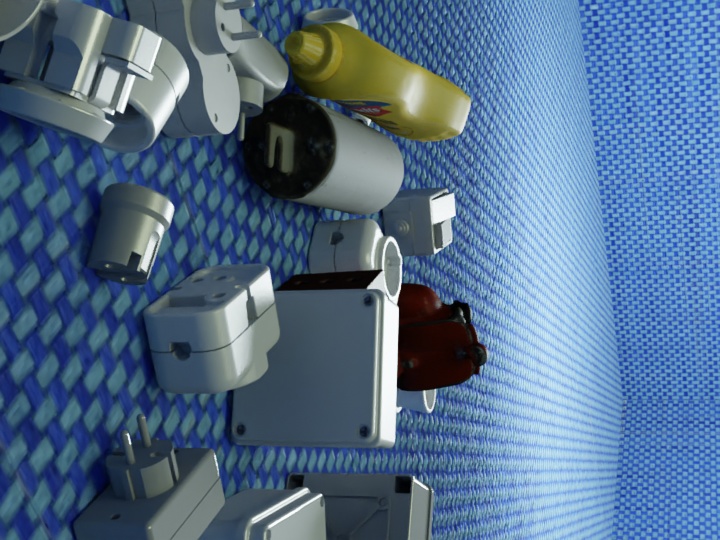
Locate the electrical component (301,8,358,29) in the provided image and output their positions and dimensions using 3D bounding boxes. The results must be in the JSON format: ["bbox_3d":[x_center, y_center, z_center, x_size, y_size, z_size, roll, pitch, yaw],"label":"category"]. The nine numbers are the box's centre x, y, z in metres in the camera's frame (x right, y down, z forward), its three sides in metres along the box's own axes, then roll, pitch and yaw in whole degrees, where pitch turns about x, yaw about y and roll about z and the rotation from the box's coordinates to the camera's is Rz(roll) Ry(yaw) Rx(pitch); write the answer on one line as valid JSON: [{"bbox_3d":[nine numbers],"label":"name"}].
[{"bbox_3d":[-0.025,-0.189,0.910,0.066,0.048,0.055,-62,152,-56],"label":"electrical component"}]

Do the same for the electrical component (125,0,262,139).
[{"bbox_3d":[-0.095,-0.148,0.652,0.052,0.074,0.138,-62,145,-56],"label":"electrical component"}]

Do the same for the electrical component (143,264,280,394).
[{"bbox_3d":[-0.090,0.039,0.677,0.095,0.054,0.059,-47,132,-64],"label":"electrical component"}]

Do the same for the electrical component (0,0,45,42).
[{"bbox_3d":[-0.180,-0.144,0.458,0.099,0.064,0.099,-30,125,-56],"label":"electrical component"}]

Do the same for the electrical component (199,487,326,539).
[{"bbox_3d":[-0.067,0.194,0.721,0.113,0.057,0.078,-3,91,-71],"label":"electrical component"}]

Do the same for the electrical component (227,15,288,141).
[{"bbox_3d":[-0.084,-0.128,0.731,0.077,0.043,0.079,29,61,-68],"label":"electrical component"}]

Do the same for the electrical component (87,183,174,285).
[{"bbox_3d":[-0.128,-0.019,0.597,0.040,0.040,0.046,53,45,-59],"label":"electrical component"}]

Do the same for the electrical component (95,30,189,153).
[{"bbox_3d":[-0.127,-0.097,0.586,0.055,0.055,0.047,67,31,-46],"label":"electrical component"}]

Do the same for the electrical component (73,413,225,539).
[{"bbox_3d":[-0.118,0.118,0.595,0.083,0.047,0.075,-50,134,-63],"label":"electrical component"}]

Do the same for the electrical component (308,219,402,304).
[{"bbox_3d":[0.000,0.000,0.936,0.095,0.059,0.053,63,30,-50],"label":"electrical component"}]

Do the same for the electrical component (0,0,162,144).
[{"bbox_3d":[-0.142,-0.096,0.522,0.058,0.078,0.057,21,88,-70],"label":"electrical component"}]

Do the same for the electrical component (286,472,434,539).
[{"bbox_3d":[-0.004,0.214,0.826,0.056,0.109,0.108,48,43,-58],"label":"electrical component"}]

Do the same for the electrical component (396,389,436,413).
[{"bbox_3d":[0.042,0.118,1.052,0.045,0.055,0.045,-2,90,-71],"label":"electrical component"}]

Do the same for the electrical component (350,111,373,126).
[{"bbox_3d":[0.009,-0.158,1.007,0.048,0.048,0.062,68,34,-45],"label":"electrical component"}]

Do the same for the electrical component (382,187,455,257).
[{"bbox_3d":[0.061,-0.050,1.119,0.096,0.061,0.061,-31,117,-69],"label":"electrical component"}]

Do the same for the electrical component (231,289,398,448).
[{"bbox_3d":[-0.031,0.071,0.764,0.056,0.109,0.108,37,53,-69],"label":"electrical component"}]
